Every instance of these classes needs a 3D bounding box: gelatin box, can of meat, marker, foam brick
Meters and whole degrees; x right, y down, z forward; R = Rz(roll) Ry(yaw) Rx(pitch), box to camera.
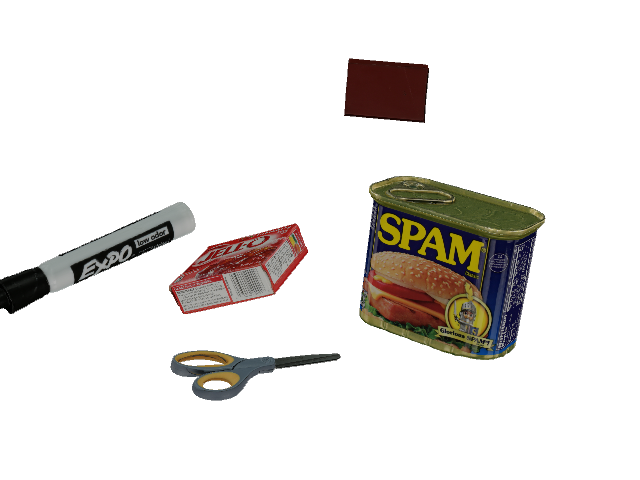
[{"bbox_3d":[-0.064,0.022,0.836,0.089,0.030,0.073,-13,19,28],"label":"gelatin box"},{"bbox_3d":[0.074,0.016,0.636,0.102,0.084,0.057,19,23,30],"label":"can of meat"},{"bbox_3d":[-0.122,0.009,0.579,0.120,0.020,0.020,-26,15,-33],"label":"marker"},{"bbox_3d":[0.062,-0.142,1.011,0.078,0.051,0.053,5,14,4],"label":"foam brick"}]

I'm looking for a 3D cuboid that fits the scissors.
[{"bbox_3d":[-0.065,0.149,1.191,0.201,0.016,0.096,3,25,-14],"label":"scissors"}]
